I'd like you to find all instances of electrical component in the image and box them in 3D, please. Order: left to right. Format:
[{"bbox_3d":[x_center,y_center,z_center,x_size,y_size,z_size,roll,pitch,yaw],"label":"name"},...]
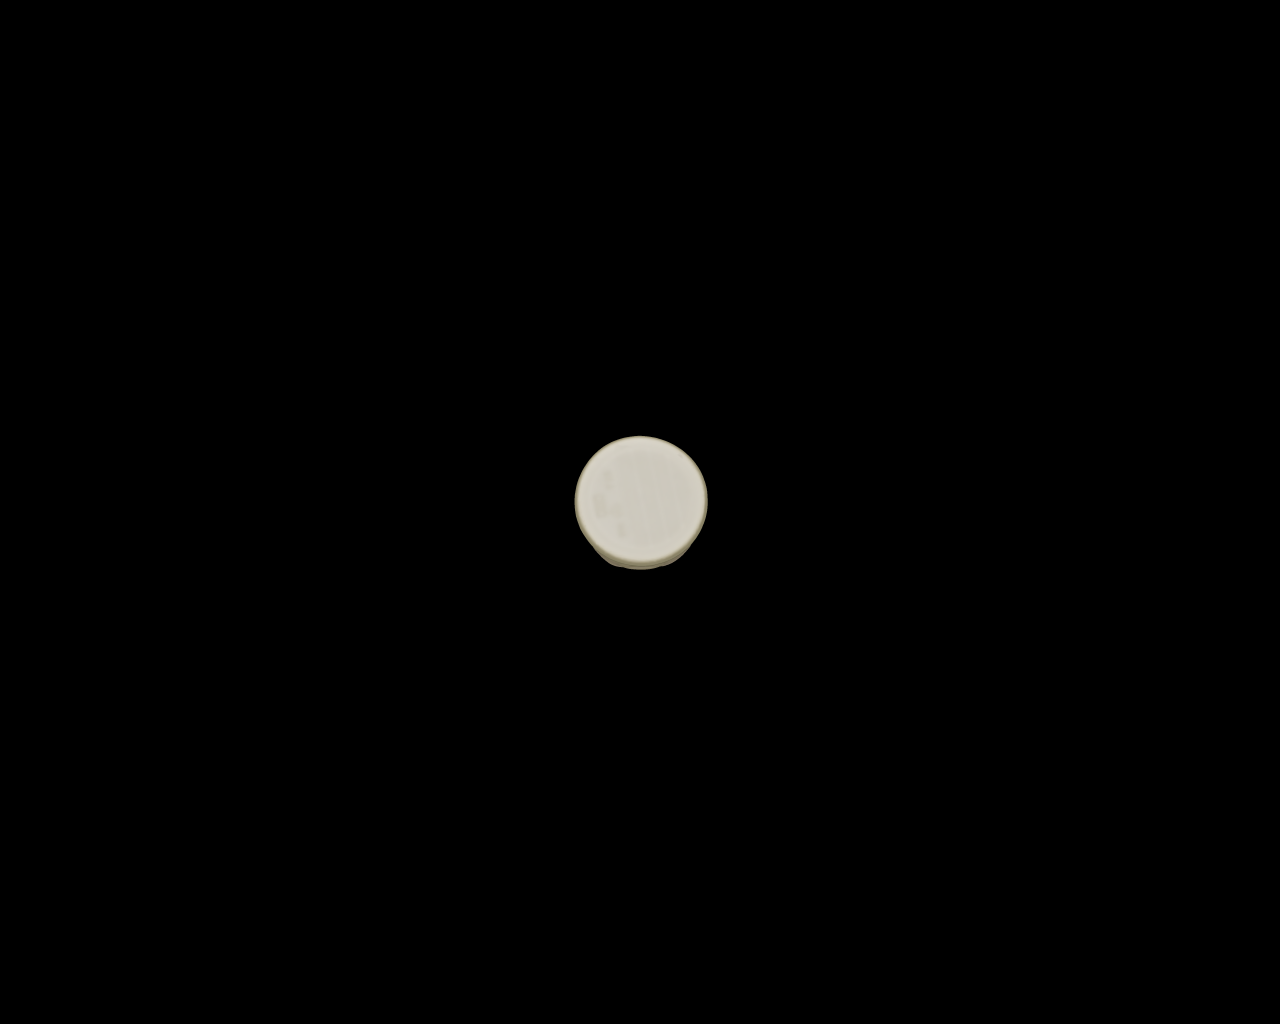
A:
[{"bbox_3d":[0.001,-0.003,0.650,0.080,0.080,0.051,0,-13,0],"label":"electrical component"}]
